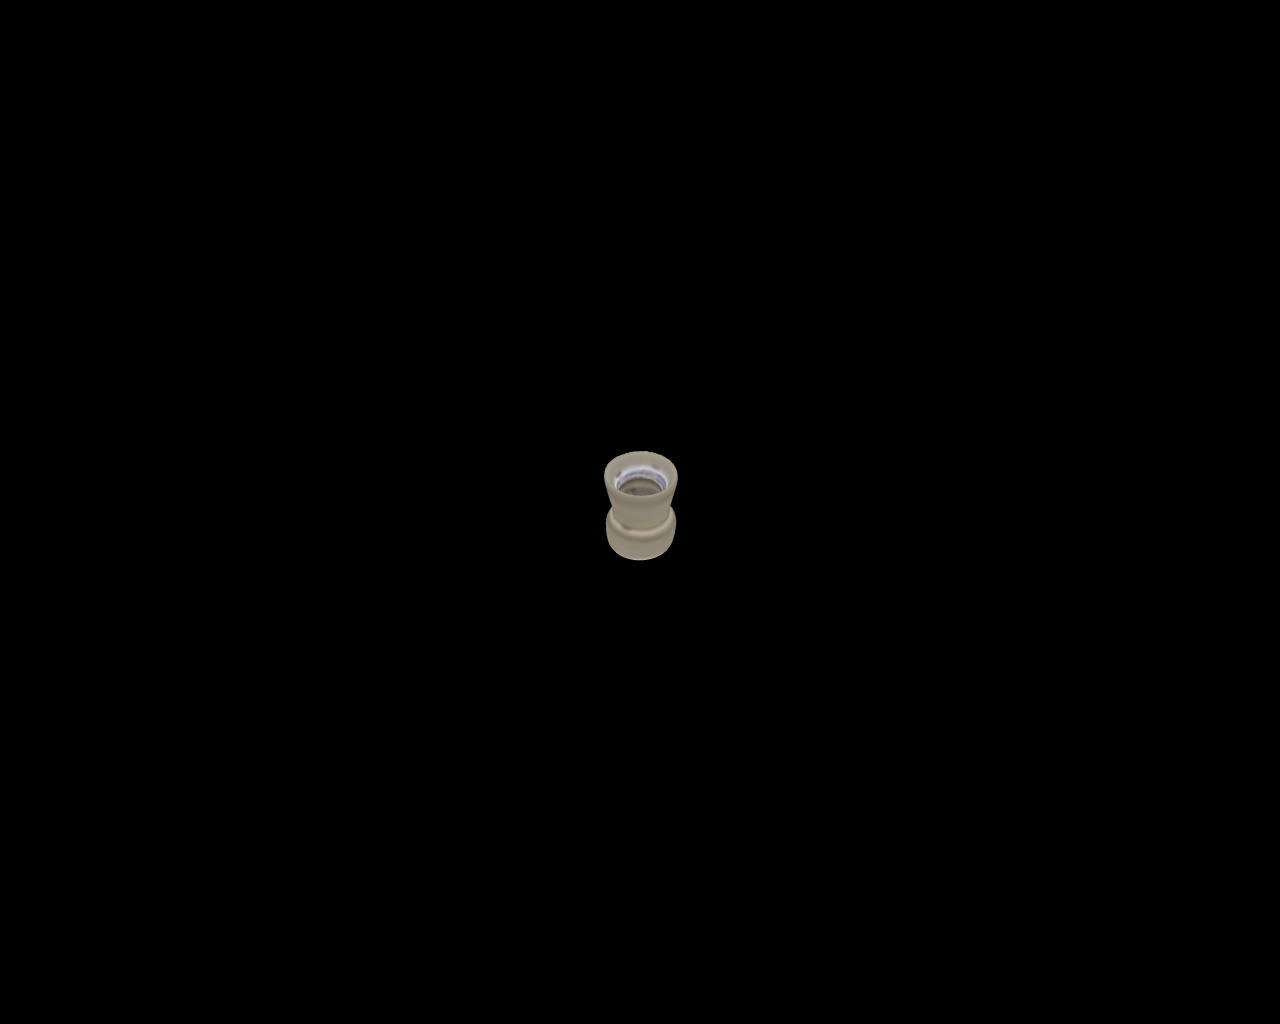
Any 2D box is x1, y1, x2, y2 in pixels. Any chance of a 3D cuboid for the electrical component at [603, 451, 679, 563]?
[{"bbox_3d":[0.001,-0.003,0.650,0.045,0.055,0.045,0,41,0],"label":"electrical component"}]
